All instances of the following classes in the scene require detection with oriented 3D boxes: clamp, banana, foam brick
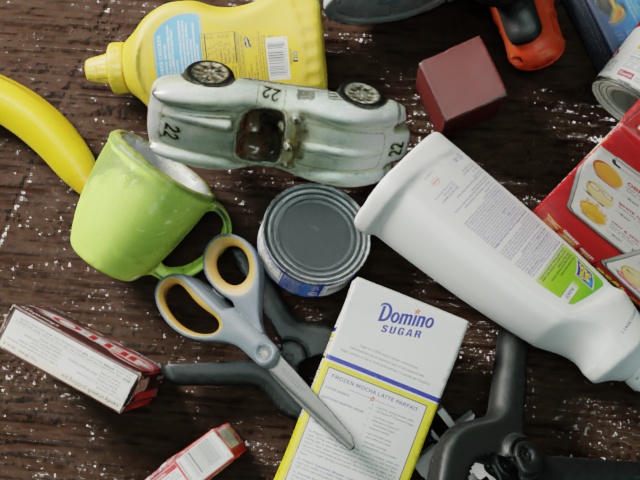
[{"bbox_3d":[-0.026,0.081,0.837,0.171,0.039,0.120,21,87,-2],"label":"clamp"},{"bbox_3d":[-0.259,-0.098,0.871,0.198,0.037,0.070,21,105,6],"label":"banana"},{"bbox_3d":[0.149,0.165,0.774,0.164,0.036,0.209,46,51,3],"label":"clamp"},{"bbox_3d":[0.108,-0.117,0.830,0.053,0.078,0.051,-23,85,0],"label":"foam brick"}]

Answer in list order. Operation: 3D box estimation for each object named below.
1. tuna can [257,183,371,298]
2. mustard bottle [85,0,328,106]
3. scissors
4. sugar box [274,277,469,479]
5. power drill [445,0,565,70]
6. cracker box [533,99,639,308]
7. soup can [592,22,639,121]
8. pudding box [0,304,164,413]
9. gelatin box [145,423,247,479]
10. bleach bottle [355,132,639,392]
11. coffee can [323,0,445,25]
[{"bbox_3d":[-0.005,0.001,0.831,0.086,0.034,0.086,5,65,-12],"label":"tuna can"},{"bbox_3d":[-0.092,-0.143,0.851,0.191,0.058,0.096,-4,107,3],"label":"mustard bottle"},{"bbox_3d":[-0.035,0.065,0.793,0.202,0.016,0.096,27,84,24],"label":"scissors"},{"bbox_3d":[0.036,0.126,0.795,0.093,0.048,0.176,23,81,0],"label":"sugar box"},{"bbox_3d":[0.121,-0.227,0.790,0.057,0.187,0.184,-22,78,24],"label":"power drill"},{"bbox_3d":[0.255,-0.013,0.743,0.164,0.214,0.072,43,77,7],"label":"cracker box"},{"bbox_3d":[0.253,-0.132,0.767,0.068,0.068,0.102,38,86,6],"label":"soup can"},{"bbox_3d":[-0.180,0.090,0.818,0.113,0.090,0.039,25,87,5],"label":"pudding box"},{"bbox_3d":[-0.102,0.178,0.813,0.089,0.073,0.030,-38,82,-1],"label":"gelatin box"},{"bbox_3d":[0.152,0.030,0.803,0.251,0.068,0.102,41,48,7],"label":"bleach bottle"},{"bbox_3d":[0.043,-0.253,0.835,0.103,0.103,0.140,-9,83,2],"label":"coffee can"}]
